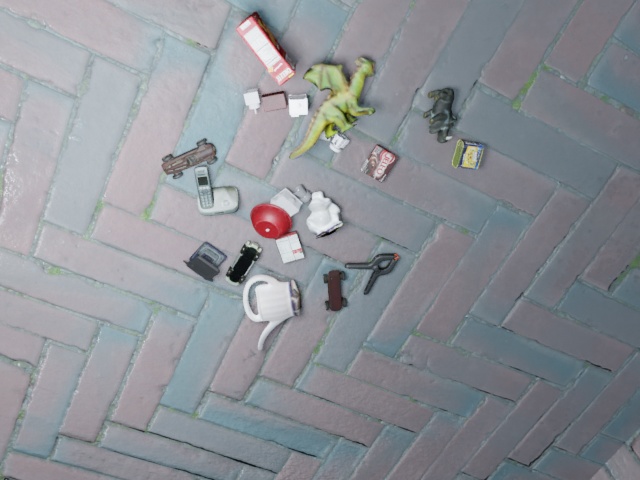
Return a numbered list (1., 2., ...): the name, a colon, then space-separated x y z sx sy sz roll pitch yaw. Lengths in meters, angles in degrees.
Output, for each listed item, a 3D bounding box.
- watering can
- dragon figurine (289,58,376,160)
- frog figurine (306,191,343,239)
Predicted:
1. watering can: -0.182 0.282 2.047 0.224 0.106 0.341 -8 115 -1
2. dragon figurine: 0.027 -0.460 1.694 0.412 0.123 0.239 -33 110 -8
3. frog figurine: 0.006 -0.096 1.909 0.136 0.123 0.161 -31 78 19
